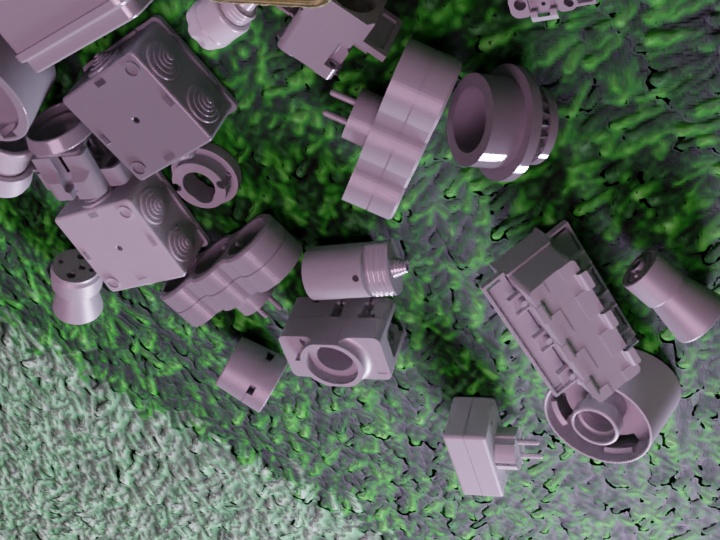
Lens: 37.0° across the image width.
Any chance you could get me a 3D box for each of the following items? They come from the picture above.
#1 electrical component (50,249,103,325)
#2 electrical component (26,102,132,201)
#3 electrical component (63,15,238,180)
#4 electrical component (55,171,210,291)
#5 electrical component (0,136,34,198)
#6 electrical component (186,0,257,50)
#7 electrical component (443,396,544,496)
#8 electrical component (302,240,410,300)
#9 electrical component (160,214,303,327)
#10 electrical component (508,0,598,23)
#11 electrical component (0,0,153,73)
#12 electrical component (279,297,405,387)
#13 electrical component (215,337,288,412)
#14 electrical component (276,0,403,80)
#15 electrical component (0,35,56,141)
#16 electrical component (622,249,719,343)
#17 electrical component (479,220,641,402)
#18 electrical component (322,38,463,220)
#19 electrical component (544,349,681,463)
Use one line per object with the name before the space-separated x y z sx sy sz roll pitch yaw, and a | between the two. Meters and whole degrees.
electrical component | -0.251 0.015 0.955 0.045 0.045 0.055 18 137 4
electrical component | -0.220 -0.093 0.827 0.078 0.058 0.057 -2 135 23
electrical component | -0.153 -0.121 0.777 0.100 0.048 0.099 -23 121 36
electrical component | -0.187 -0.032 0.879 0.100 0.048 0.099 -11 127 31
electrical component | -0.283 -0.091 0.862 0.045 0.045 0.055 27 137 -5
electrical component | -0.085 -0.172 0.711 0.061 0.035 0.035 -24 121 35
electrical component | 0.122 0.156 0.946 0.076 0.047 0.083 -1 132 23
electrical component | 0.000 0.000 0.841 0.081 0.043 0.043 -4 131 25
electrical component | -0.096 0.013 0.885 0.138 0.052 0.074 -27 119 39
electrical component | 0.105 -0.177 0.609 0.042 0.063 0.081 -3 132 26
electrical component | -0.183 -0.186 0.704 0.113 0.078 0.057 -18 121 34
electrical component | -0.016 0.060 0.898 0.089 0.055 0.050 0 133 22
electrical component | -0.097 0.092 0.965 0.047 0.055 0.055 30 136 -3
electrical component | -0.018 -0.161 0.690 0.081 0.042 0.064 32 139 -10
electrical component | -0.274 -0.152 0.781 0.108 0.060 0.108 19 151 11
electrical component | 0.222 0.016 0.772 0.065 0.044 0.044 38 135 -10
electrical component | 0.154 0.036 0.792 0.079 0.063 0.121 -38 119 -2
electrical component | 0.011 -0.100 0.731 0.074 0.052 0.138 23 137 -2
electrical component | 0.202 0.106 0.870 0.099 0.064 0.099 21 136 21
